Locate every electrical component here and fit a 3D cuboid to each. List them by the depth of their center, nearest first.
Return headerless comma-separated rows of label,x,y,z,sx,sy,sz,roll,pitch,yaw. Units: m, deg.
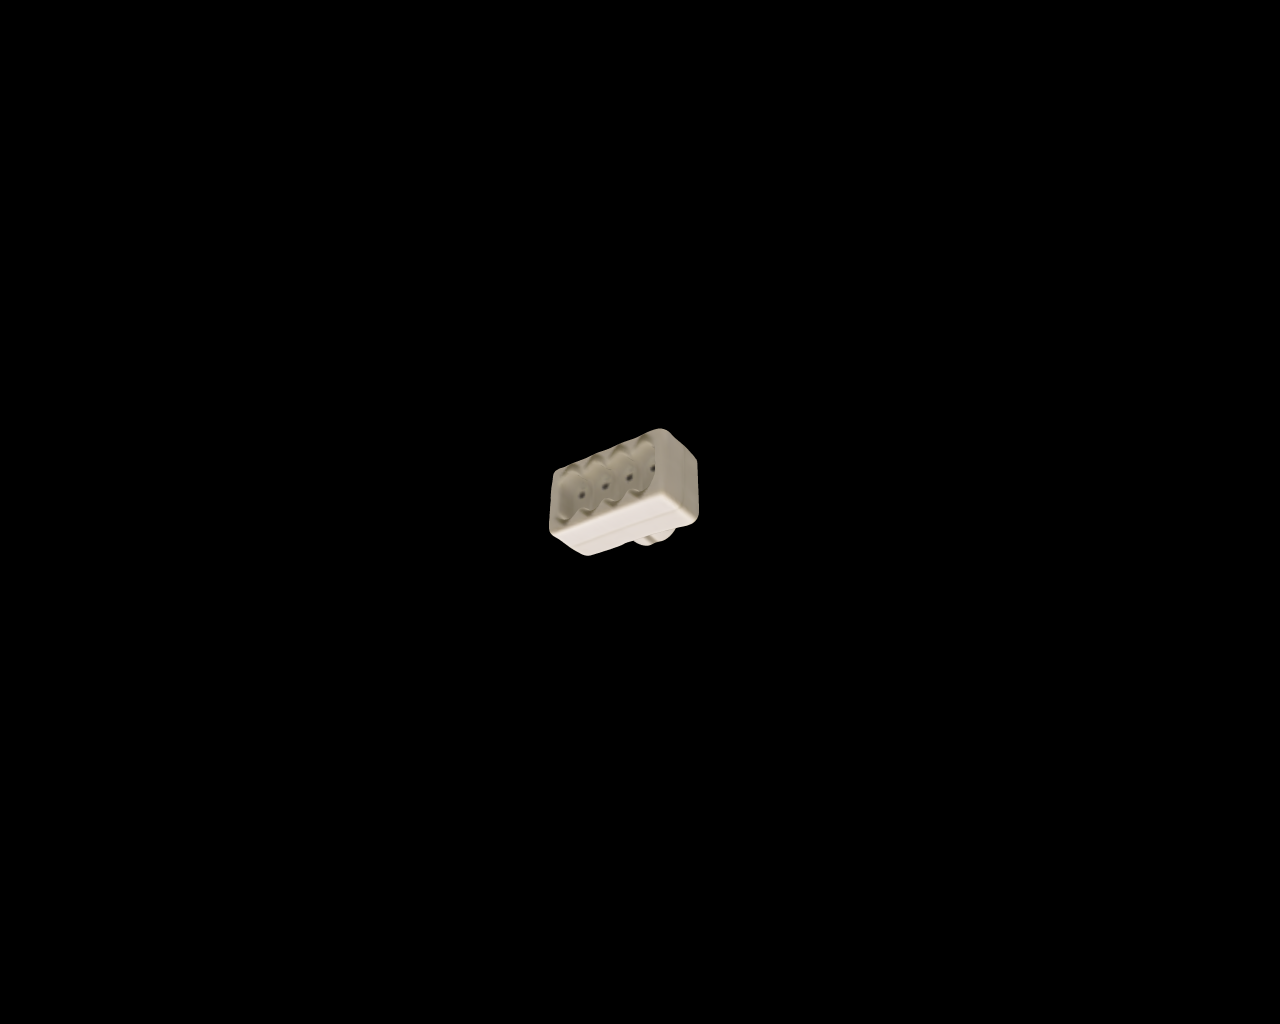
electrical component,0.001,-0.003,0.650,0.083,0.047,0.075,-19,-36,29
